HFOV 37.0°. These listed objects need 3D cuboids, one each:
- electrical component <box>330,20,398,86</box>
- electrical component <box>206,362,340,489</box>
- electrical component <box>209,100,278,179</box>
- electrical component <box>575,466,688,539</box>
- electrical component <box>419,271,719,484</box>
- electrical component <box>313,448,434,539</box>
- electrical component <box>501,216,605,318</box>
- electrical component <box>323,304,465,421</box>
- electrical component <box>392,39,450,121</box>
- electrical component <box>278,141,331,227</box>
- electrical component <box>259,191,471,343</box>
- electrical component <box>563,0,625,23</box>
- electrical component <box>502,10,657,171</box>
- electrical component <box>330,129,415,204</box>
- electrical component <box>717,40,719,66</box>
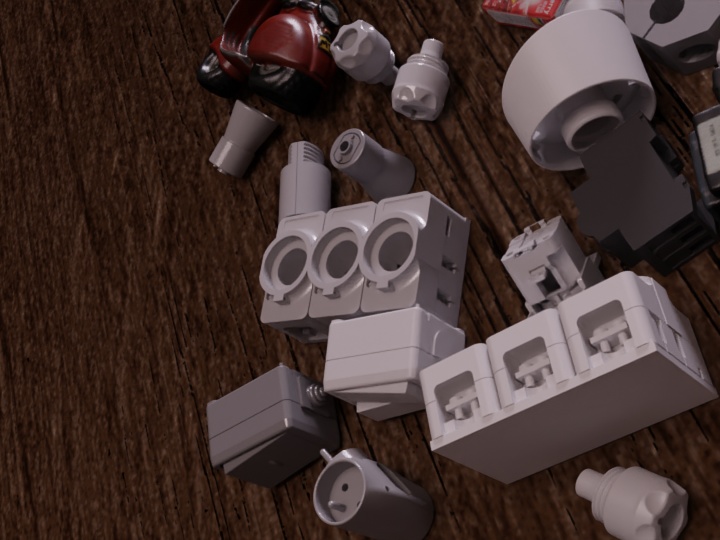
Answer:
[{"bbox_3d":[0.008,-0.177,0.901,0.043,0.062,0.043,-20,56,33],"label":"electrical component"},{"bbox_3d":[-0.060,0.118,0.808,0.096,0.062,0.061,-30,51,26],"label":"electrical component"},{"bbox_3d":[-0.110,-0.118,0.990,0.044,0.044,0.065,38,100,45],"label":"electrical component"},{"bbox_3d":[0.155,0.134,0.624,0.062,0.043,0.043,19,81,47],"label":"electrical component"},{"bbox_3d":[0.123,0.066,0.654,0.150,0.089,0.061,-29,52,27],"label":"electrical component"},{"bbox_3d":[0.000,0.147,0.728,0.043,0.077,0.079,-54,45,5],"label":"electrical component"},{"bbox_3d":[0.126,0.003,0.695,0.042,0.063,0.081,-27,11,27],"label":"electrical component"},{"bbox_3d":[0.019,0.069,0.764,0.096,0.062,0.061,-13,61,36],"label":"electrical component"},{"bbox_3d":[0.052,-0.155,0.866,0.043,0.043,0.062,2,69,42],"label":"electrical component"},{"bbox_3d":[-0.046,-0.072,0.907,0.043,0.043,0.081,-20,57,33],"label":"electrical component"},{"bbox_3d":[0.000,0.000,0.817,0.150,0.062,0.089,-8,63,38],"label":"electrical component"},{"bbox_3d":[0.170,-0.166,0.767,0.045,0.045,0.055,-24,54,30],"label":"electrical component"},{"bbox_3d":[0.147,-0.116,0.724,0.099,0.099,0.064,-34,56,23],"label":"electrical component"},{"bbox_3d":[0.008,-0.083,0.851,0.044,0.065,0.044,-20,57,33],"label":"electrical component"},{"bbox_3d":[0.261,-0.138,0.681,0.061,0.035,0.035,0,68,39],"label":"electrical component"}]
